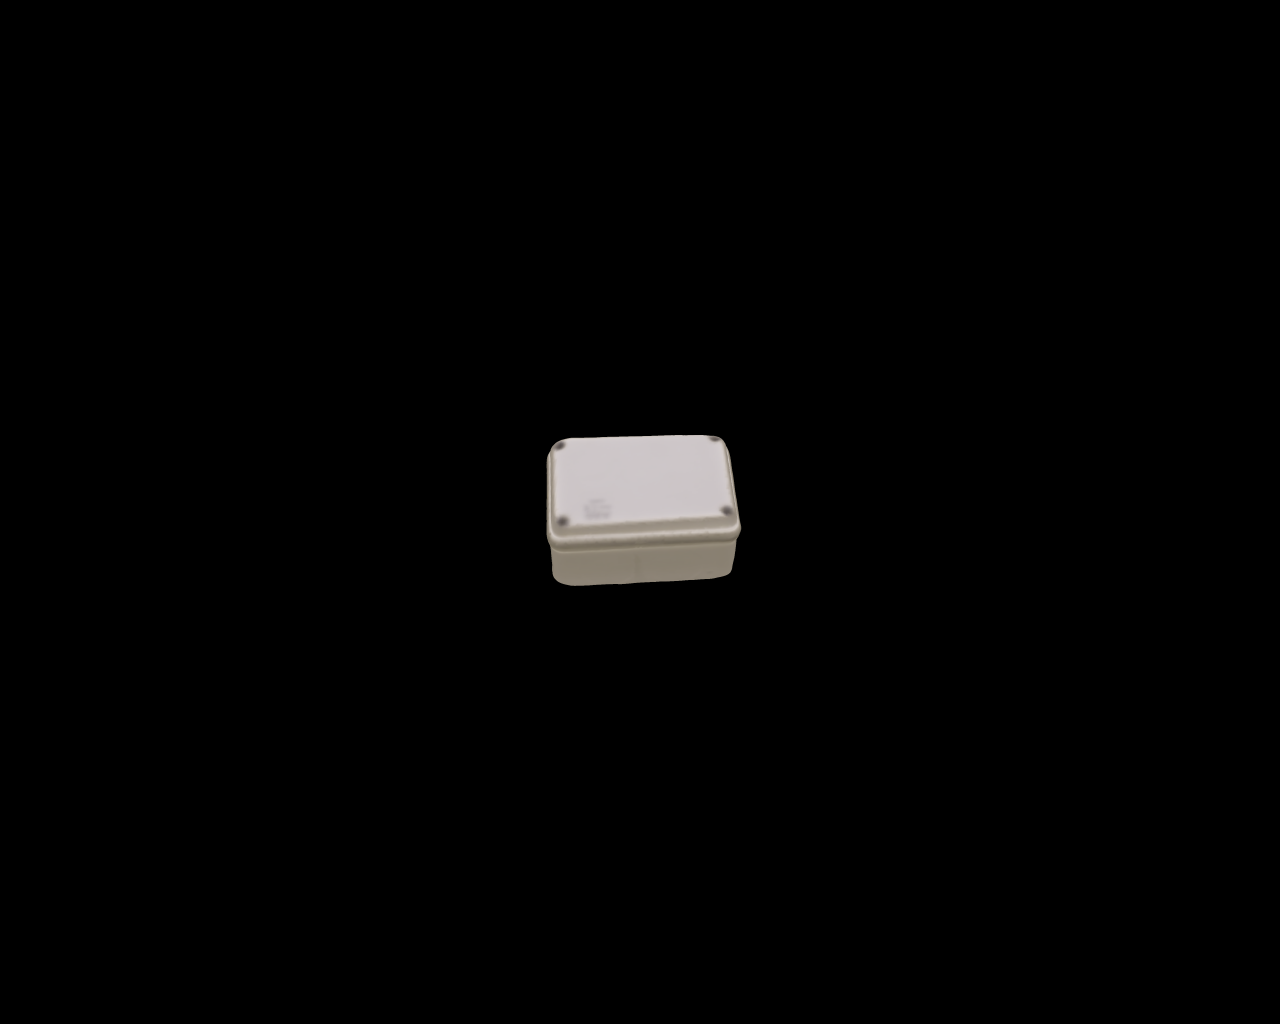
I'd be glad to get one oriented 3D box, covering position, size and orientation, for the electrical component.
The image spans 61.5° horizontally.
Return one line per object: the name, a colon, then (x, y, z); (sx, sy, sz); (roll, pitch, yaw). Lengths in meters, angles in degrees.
electrical component: (0.001, -0.003, 0.650); (0.113, 0.078, 0.057); (-2, -40, -2)
